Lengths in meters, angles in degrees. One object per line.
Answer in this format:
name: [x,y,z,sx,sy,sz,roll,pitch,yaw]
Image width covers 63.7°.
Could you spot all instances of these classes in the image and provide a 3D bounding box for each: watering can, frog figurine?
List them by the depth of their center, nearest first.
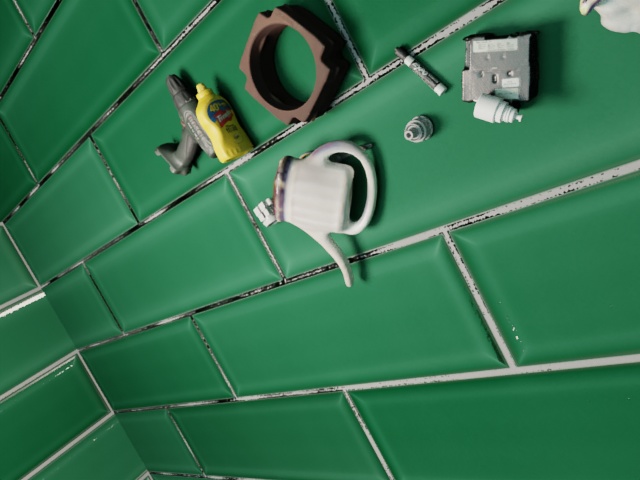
frog figurine: [0.439,-0.343,0.685,0.159,0.125,0.135,14,118,-10]
watering can: [0.003,-0.057,1.124,0.224,0.106,0.341,11,117,7]
